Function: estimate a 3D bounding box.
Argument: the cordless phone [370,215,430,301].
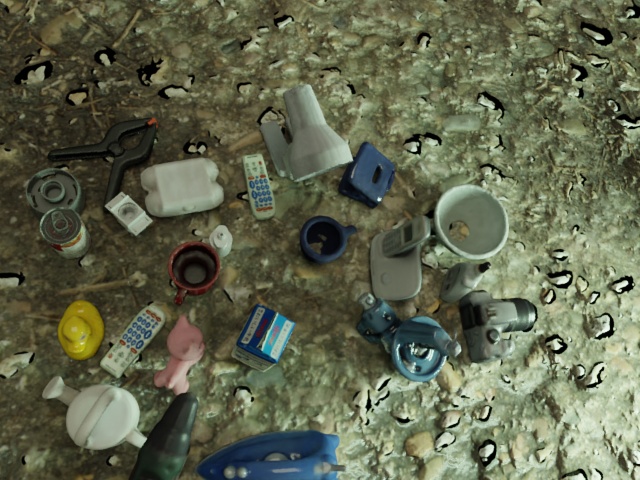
[{"bbox_3d":[0.164,0.036,1.107,0.094,0.185,0.147,0,73,-12],"label":"cordless phone"}]

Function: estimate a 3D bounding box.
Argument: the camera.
[{"bbox_3d":[0.368,0.169,1.156,0.137,0.100,0.143,-4,74,-13],"label":"camera"}]

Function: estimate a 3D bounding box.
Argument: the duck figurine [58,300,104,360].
[{"bbox_3d":[-0.420,0.153,0.995,0.077,0.086,0.104,-2,73,-13],"label":"duck figurine"}]

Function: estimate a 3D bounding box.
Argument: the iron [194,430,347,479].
[{"bbox_3d":[-0.081,0.387,0.967,0.258,0.141,0.118,1,73,-12],"label":"iron"}]

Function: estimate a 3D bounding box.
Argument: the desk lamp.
[{"bbox_3d":[-0.033,-0.193,1.120,0.118,0.213,0.203,-20,78,-17],"label":"desk lamp"}]

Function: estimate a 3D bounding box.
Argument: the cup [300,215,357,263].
[{"bbox_3d":[0.010,0.004,1.131,0.118,0.095,0.091,-19,78,-17],"label":"cup"}]

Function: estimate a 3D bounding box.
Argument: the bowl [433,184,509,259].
[{"bbox_3d":[0.309,-0.031,1.219,0.167,0.074,0.167,4,72,-11],"label":"bowl"}]

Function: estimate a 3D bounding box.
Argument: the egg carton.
[{"bbox_3d":[-0.267,-0.101,1.116,0.150,0.069,0.107,-13,76,-16],"label":"egg carton"}]

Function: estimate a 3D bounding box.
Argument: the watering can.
[{"bbox_3d":[-0.356,0.280,0.912,0.173,0.194,0.101,12,71,-8],"label":"watering can"}]

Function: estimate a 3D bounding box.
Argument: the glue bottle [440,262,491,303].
[{"bbox_3d":[0.292,0.072,1.131,0.037,0.173,0.078,25,69,-3],"label":"glue bottle"}]

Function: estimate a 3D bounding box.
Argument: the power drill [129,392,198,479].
[{"bbox_3d":[-0.254,0.354,0.904,0.075,0.208,0.230,23,70,-4],"label":"power drill"}]

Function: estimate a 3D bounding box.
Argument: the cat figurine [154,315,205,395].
[{"bbox_3d":[-0.243,0.202,1.002,0.067,0.117,0.128,21,70,-5],"label":"cat figurine"}]

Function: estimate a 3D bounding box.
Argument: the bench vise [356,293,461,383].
[{"bbox_3d":[0.155,0.180,1.042,0.207,0.219,0.121,26,69,-3],"label":"bench vise"}]

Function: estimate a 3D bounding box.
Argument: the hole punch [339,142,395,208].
[{"bbox_3d":[0.106,-0.137,1.198,0.101,0.091,0.109,24,70,-4],"label":"hole punch"}]
